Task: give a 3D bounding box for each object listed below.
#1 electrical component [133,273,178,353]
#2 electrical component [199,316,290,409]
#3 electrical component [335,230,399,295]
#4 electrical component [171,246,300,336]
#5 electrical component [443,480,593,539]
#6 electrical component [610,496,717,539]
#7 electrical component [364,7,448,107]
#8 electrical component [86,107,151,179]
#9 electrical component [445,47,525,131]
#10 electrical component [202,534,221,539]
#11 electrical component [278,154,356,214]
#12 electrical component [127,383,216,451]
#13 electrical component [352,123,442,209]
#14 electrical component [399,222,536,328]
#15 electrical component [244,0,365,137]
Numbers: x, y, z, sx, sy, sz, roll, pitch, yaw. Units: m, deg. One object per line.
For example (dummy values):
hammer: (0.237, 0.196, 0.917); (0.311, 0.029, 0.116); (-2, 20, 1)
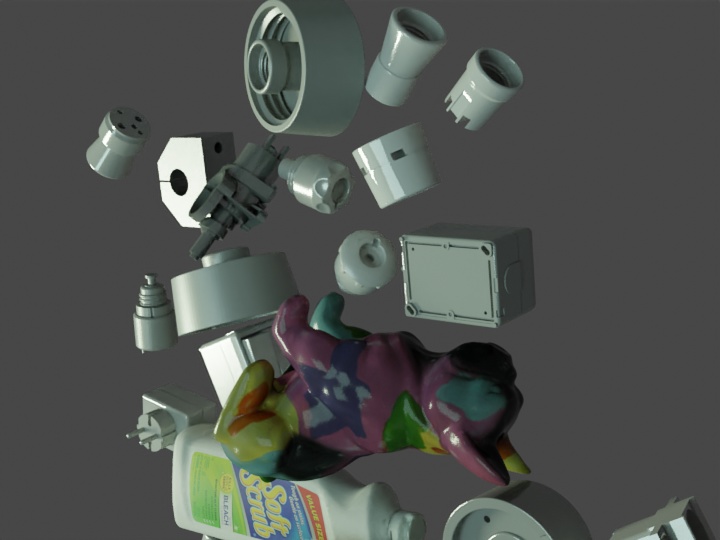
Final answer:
electrical component: (-0.198, 0.042, 1.036); (0.040, 0.040, 0.078); (11, 110, 38)
electrical component: (-0.085, 0.095, 0.942); (0.061, 0.062, 0.096); (-23, 88, 42)
electrical component: (0.000, 0.000, 0.853); (0.048, 0.048, 0.062); (58, 152, 10)
electrical component: (-0.107, 0.014, 0.908); (0.108, 0.108, 0.060); (-17, 86, 42)
electrical component: (0.123, 0.209, 0.800); (0.108, 0.060, 0.108); (14, 112, 37)
electrical component: (0.216, 0.221, 0.707); (0.063, 0.079, 0.121); (-29, 84, 26)
electrical component: (0.030, -0.152, 0.781); (0.044, 0.044, 0.065); (48, 133, 19)
electrical component: (-0.225, -0.119, 1.006); (0.045, 0.045, 0.055); (52, 130, 15)
electrical component: (0.085, -0.124, 0.744); (0.040, 0.040, 0.046); (54, 137, 14)
electrical component: (-0.136, 0.259, 1.055); (0.035, 0.035, 0.061); (26, 112, 32)
electrical component: (-0.038, -0.073, 0.862); (0.062, 0.043, 0.043); (25, 119, 34)
electrical component: (-0.188, 0.151, 1.037); (0.066, 0.077, 0.047); (18, 114, 36)
electrical component: (0.029, -0.076, 0.796); (0.055, 0.055, 0.047); (-23, 92, 42)
electrical component: (0.075, 0.000, 0.776); (0.096, 0.061, 0.061); (6, 107, 40)
electrical component: (-0.050, -0.154, 0.814); (0.108, 0.060, 0.108); (17, 111, 56)
